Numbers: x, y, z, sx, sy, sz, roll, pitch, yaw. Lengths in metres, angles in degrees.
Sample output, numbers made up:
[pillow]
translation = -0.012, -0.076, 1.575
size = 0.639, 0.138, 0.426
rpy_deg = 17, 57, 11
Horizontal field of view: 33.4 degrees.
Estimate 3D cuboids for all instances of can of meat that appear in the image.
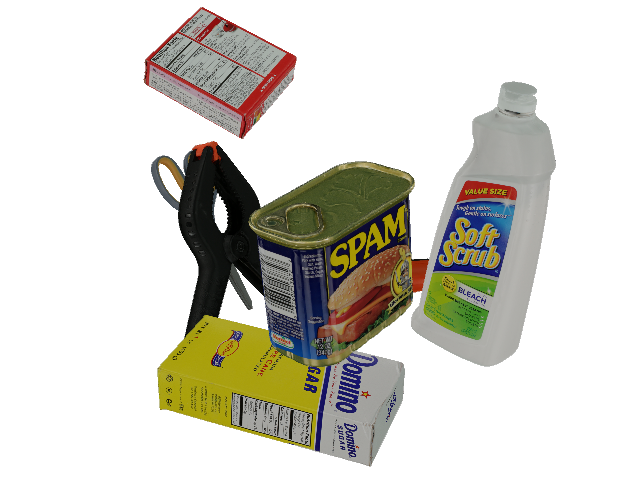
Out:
[can of meat]
translation = 0.011, 0.013, 0.620
size = 0.058, 0.084, 0.101
rpy_deg = 19, 36, 37

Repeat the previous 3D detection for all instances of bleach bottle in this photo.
[bleach bottle]
translation = 0.144, -0.018, 0.928
size = 0.103, 0.251, 0.067
rpy_deg = 27, 36, 34

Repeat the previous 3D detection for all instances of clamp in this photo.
[clamp]
translation = -0.080, 0.011, 1.015
size = 0.036, 0.210, 0.164
rpy_deg = -8, 0, 42

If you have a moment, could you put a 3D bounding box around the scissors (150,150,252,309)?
[scissors]
translation = -0.120, -0.023, 1.242
size = 0.016, 0.201, 0.096
rpy_deg = -25, 18, 43

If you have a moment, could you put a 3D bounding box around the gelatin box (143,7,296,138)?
[gelatin box]
translation = -0.074, -0.125, 0.788
size = 0.089, 0.073, 0.030
rpy_deg = 29, -34, 11

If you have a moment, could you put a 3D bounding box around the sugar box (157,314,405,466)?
[sugar box]
translation = -0.029, 0.113, 0.837
size = 0.176, 0.048, 0.093
rpy_deg = 9, 28, 16

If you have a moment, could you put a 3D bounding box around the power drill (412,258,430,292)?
[power drill]
translation = 0.094, 0.059, 1.221
size = 0.187, 0.057, 0.184
rpy_deg = -1, 28, -1
